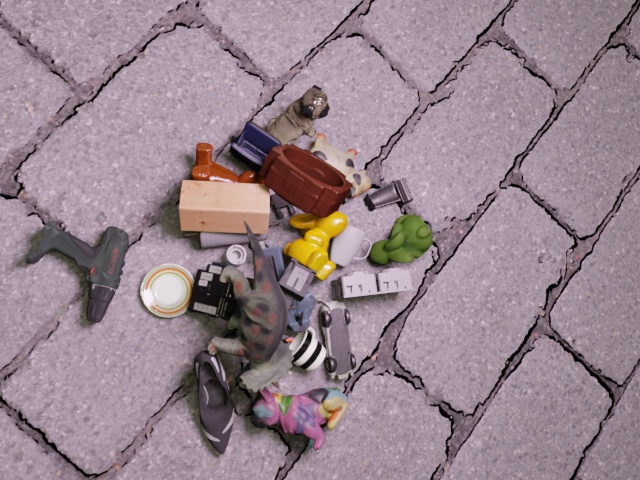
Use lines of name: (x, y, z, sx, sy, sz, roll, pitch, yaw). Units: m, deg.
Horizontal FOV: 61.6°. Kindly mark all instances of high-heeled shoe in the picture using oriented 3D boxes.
high-heeled shoe: (-0.244, 0.378, 1.247, 0.086, 0.145, 0.248, -13, 82, -15)

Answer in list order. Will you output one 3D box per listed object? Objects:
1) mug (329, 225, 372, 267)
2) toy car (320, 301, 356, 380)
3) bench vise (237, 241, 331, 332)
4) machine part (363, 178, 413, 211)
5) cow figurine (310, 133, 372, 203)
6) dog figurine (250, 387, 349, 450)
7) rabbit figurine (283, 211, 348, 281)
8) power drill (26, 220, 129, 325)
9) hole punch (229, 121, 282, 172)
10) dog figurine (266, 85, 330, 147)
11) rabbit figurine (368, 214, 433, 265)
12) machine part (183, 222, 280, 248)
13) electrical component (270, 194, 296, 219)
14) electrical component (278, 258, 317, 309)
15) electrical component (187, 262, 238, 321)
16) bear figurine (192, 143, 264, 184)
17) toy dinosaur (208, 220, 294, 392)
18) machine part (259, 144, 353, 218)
mug: (0.075, 0.021, 1.424, 0.109, 0.081, 0.107, 24, 87, -10)
toy car: (0.045, 0.258, 1.385, 0.073, 0.056, 0.201, -4, 83, -20)
bench vise: (-0.104, 0.116, 1.336, 0.224, 0.129, 0.240, -11, 94, -8)
machine part: (0.191, -0.121, 1.494, 0.139, 0.039, 0.084, -17, 90, -17)
cow figurine: (0.052, -0.186, 1.447, 0.195, 0.085, 0.127, 26, 70, -11)
dog figurine: (-0.062, 0.400, 1.310, 0.219, 0.108, 0.191, 39, 75, -2)
rabbit figurine: (-0.003, -0.004, 1.369, 0.163, 0.121, 0.173, 35, 87, 37)
power drill: (-0.567, 0.058, 1.257, 0.207, 0.086, 0.232, 22, 75, -5)
hole punch: (-0.174, -0.222, 1.377, 0.142, 0.116, 0.092, 30, 62, -9)
dog figurine: (-0.068, -0.304, 1.382, 0.121, 0.190, 0.172, 39, 76, -5)
rabbit figurine: (0.212, 0.020, 1.430, 0.170, 0.159, 0.121, -29, 98, -1)
machine part: (-0.221, -0.026, 1.355, 0.243, 0.079, 0.079, -7, 82, -14)
electrical component: (-0.102, -0.107, 1.427, 0.063, 0.021, 0.094, -19, 86, -15)
electrical component: (-0.066, 0.111, 1.264, 0.075, 0.047, 0.119, 32, 64, -1)
electrical component: (-0.250, 0.121, 1.305, 0.115, 0.058, 0.134, 11, 81, 29)
bear figurine: (-0.219, -0.153, 1.353, 0.196, 0.131, 0.120, 8, 56, -6)
toy dinosaur: (-0.130, 0.173, 1.183, 0.192, 0.131, 0.404, 20, 118, 18)
machine part: (-0.034, -0.145, 1.317, 0.201, 0.201, 0.087, 34, 114, 8)
